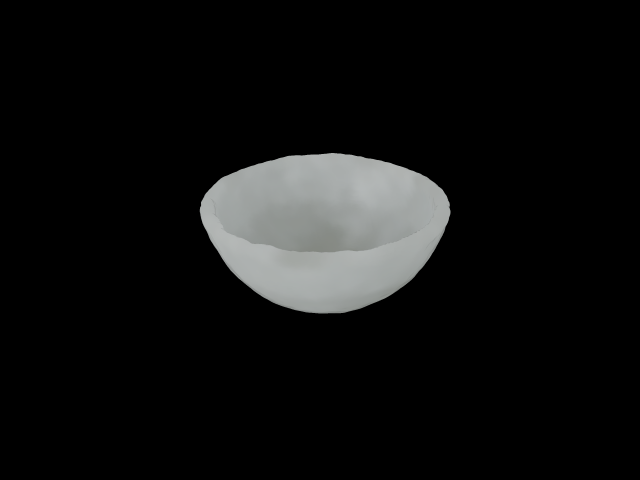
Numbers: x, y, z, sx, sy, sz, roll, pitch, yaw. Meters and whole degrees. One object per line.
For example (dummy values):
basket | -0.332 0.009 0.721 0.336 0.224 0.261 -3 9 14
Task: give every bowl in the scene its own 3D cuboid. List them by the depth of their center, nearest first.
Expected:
bowl | 0.004 0.001 0.400 0.167 0.075 0.167 0 29 0
